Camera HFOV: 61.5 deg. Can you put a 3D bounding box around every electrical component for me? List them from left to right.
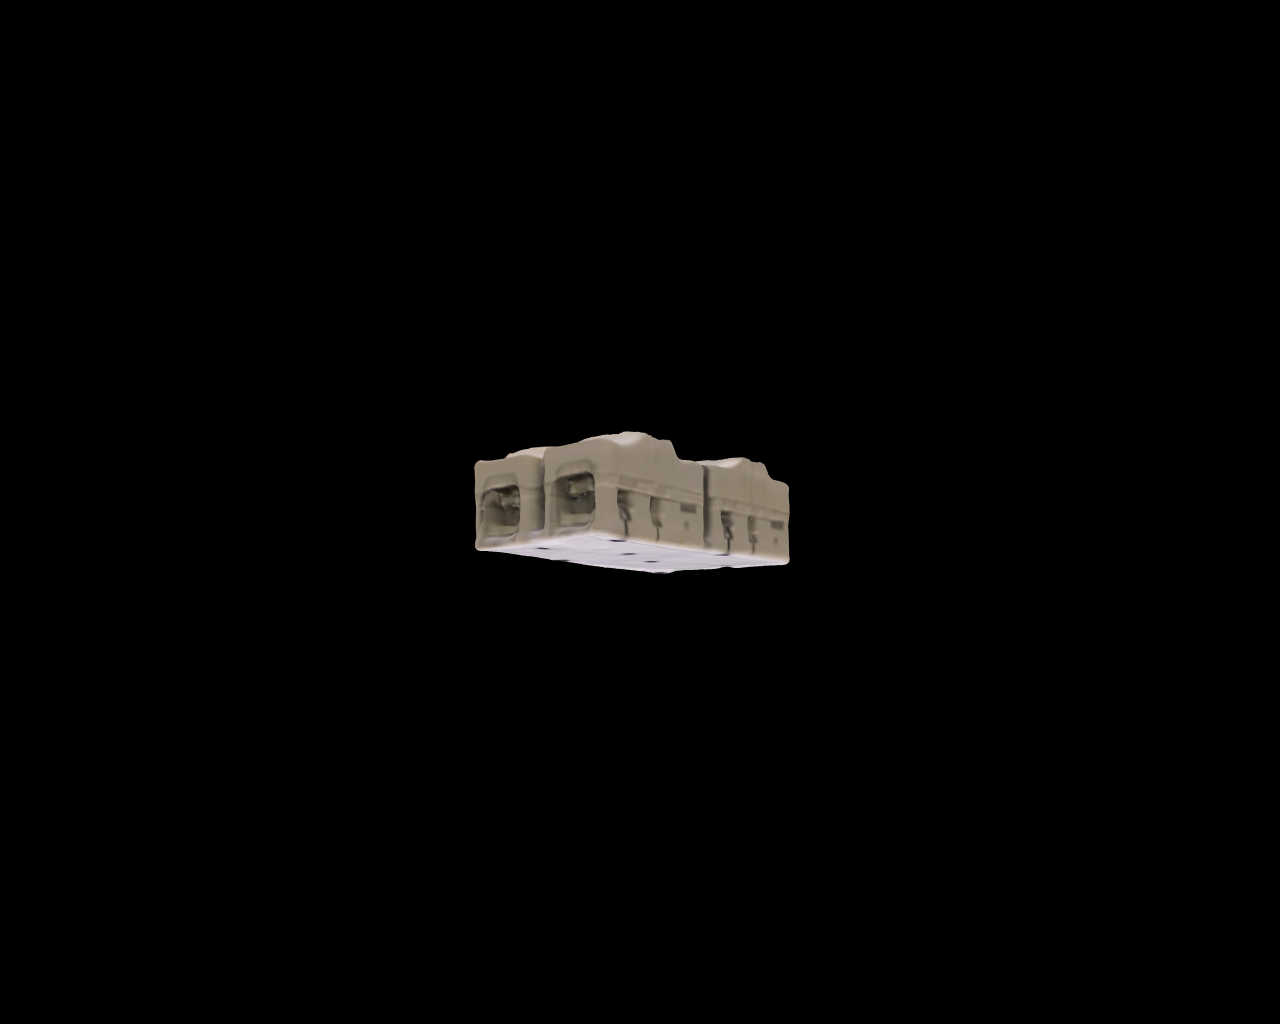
[{"bbox_3d":[0.001,-0.003,0.650,0.105,0.060,0.186,-7,-11,39],"label":"electrical component"}]
